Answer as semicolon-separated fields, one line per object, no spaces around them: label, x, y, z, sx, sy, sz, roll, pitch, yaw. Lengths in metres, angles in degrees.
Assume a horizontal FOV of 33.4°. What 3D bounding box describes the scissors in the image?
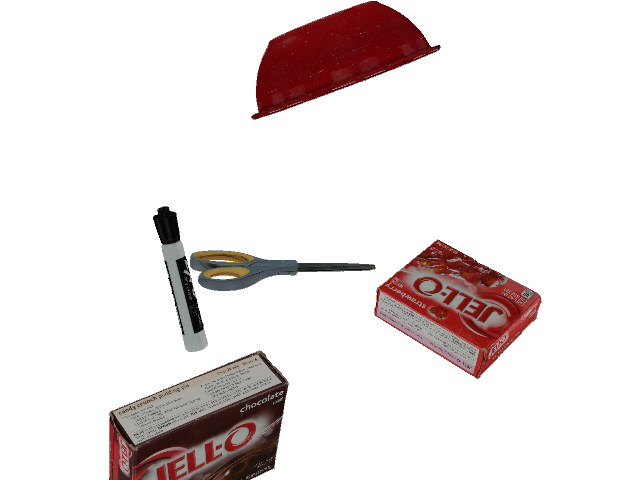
scissors;-0.044;0.036;1.145;0.202;0.016;0.096;5;21;6

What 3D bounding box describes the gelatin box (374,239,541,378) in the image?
gelatin box;0.093;0.044;0.729;0.089;0.030;0.073;30;46;27

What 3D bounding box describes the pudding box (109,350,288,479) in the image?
pudding box;-0.079;0.129;0.684;0.113;0.090;0.039;-22;51;-31

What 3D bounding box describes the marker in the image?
marker;-0.113;0.031;0.860;0.020;0.121;0.020;-11;16;3

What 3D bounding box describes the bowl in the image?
bowl;0.011;-0.150;0.855;0.162;0.055;0.162;-21;8;3
